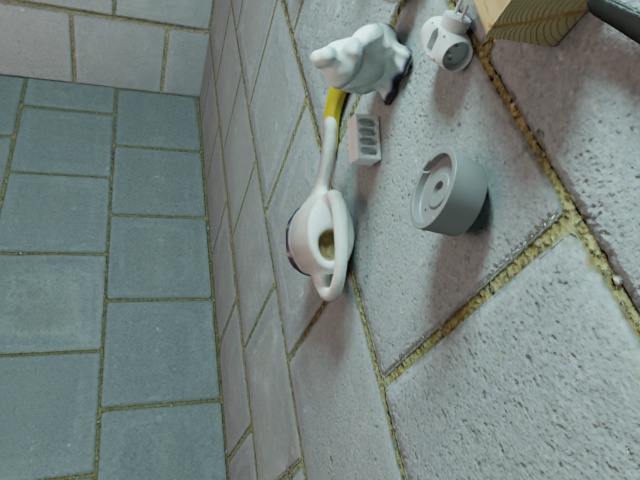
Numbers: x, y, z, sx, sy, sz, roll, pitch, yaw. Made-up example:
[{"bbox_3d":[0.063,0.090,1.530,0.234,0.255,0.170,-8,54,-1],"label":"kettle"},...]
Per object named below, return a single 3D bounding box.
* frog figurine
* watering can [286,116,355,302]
[{"bbox_3d":[0.055,-0.295,0.840,0.136,0.159,0.124,149,122,-66],"label":"frog figurine"},{"bbox_3d":[0.003,-0.052,1.034,0.222,0.104,0.350,157,113,-68],"label":"watering can"}]
